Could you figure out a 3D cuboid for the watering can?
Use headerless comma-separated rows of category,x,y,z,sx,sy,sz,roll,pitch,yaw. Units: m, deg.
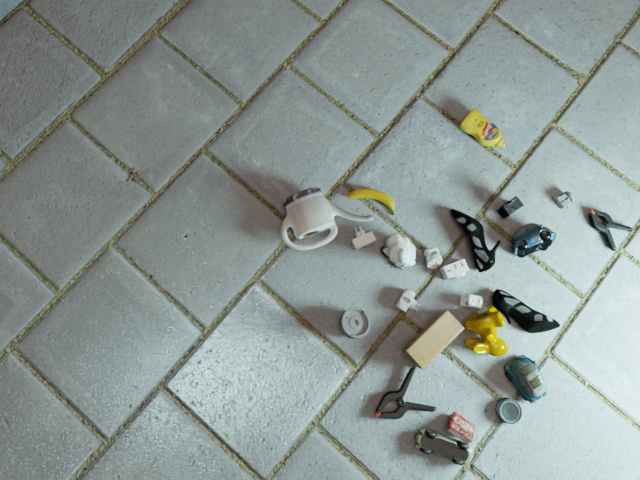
watering can,0.006,-0.097,1.926,0.348,0.103,0.226,-22,79,-5

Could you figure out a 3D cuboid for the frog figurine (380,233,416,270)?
frog figurine,0.296,0.037,1.875,0.123,0.158,0.138,-25,80,-8
